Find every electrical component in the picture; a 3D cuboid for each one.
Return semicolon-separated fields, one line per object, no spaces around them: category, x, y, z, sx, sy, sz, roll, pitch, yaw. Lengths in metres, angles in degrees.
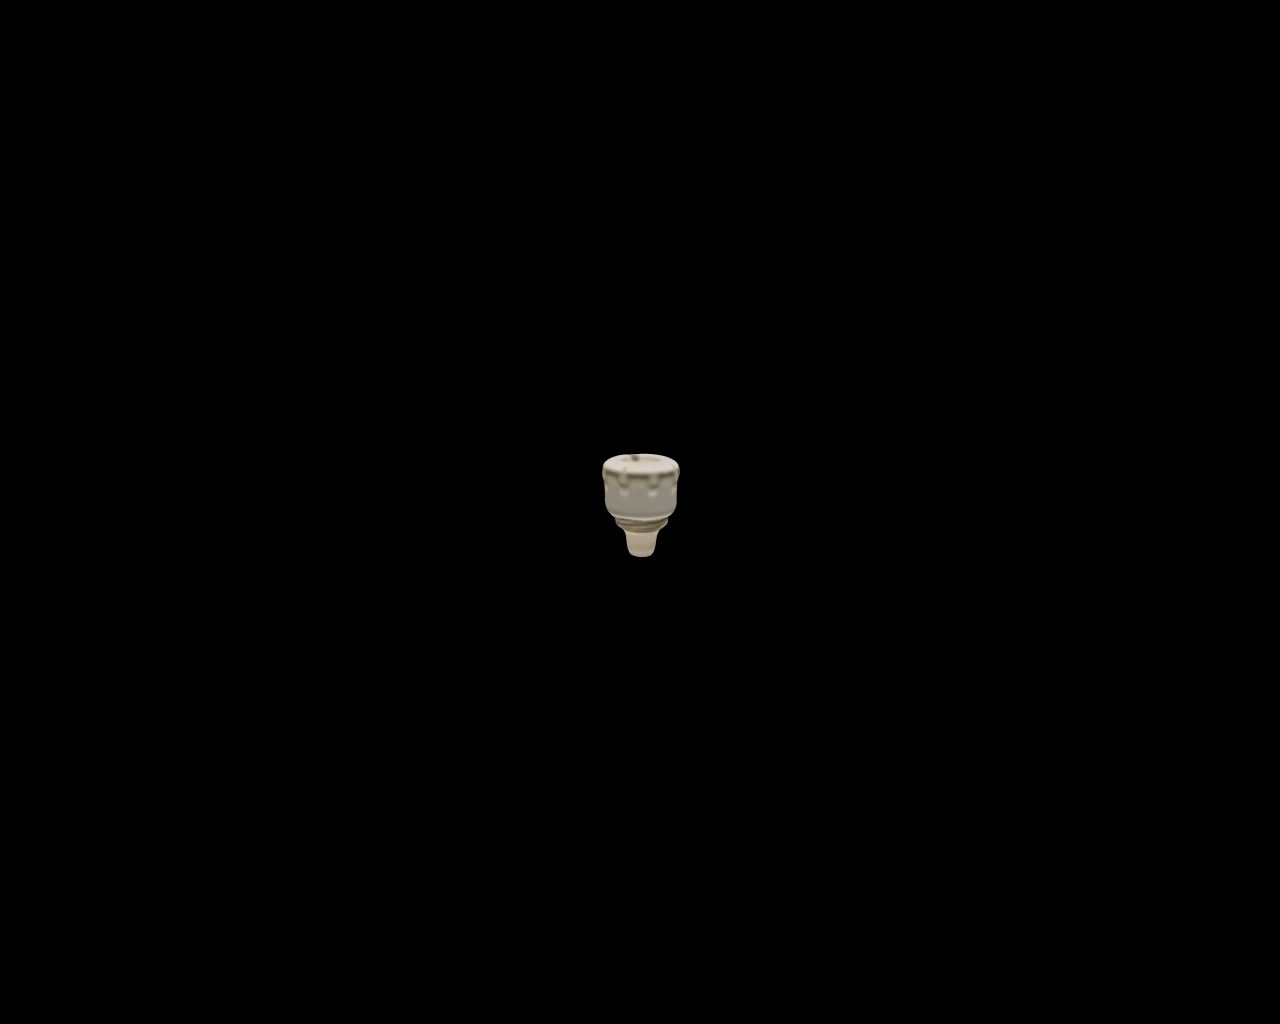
electrical component;0.001;-0.003;0.650;0.048;0.062;0.048;0;14;0
